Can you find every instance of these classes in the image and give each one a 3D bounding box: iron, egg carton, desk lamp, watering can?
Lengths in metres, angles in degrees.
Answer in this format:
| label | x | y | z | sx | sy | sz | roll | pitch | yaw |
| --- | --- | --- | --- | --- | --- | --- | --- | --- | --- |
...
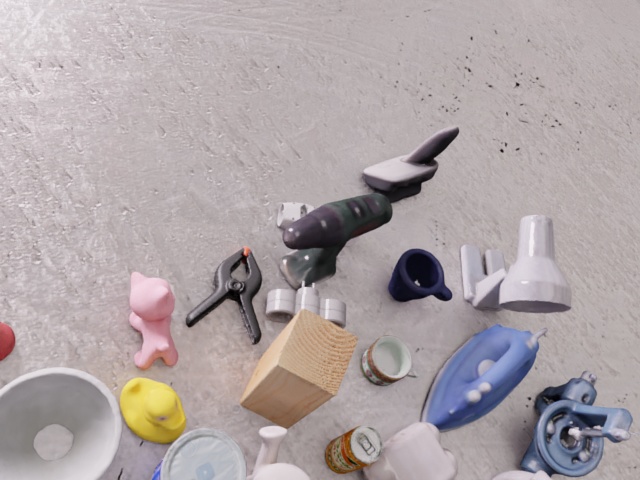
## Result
| label | x | y | z | sx | sy | sz | roll | pitch | yaw |
| --- | --- | --- | --- | --- | --- | --- | --- | --- | --- |
| iron | 0.285 | 0.234 | 0.974 | 0.259 | 0.141 | 0.118 | -32 | 78 | -34 |
| egg carton | 0.140 | 0.353 | 0.888 | 0.151 | 0.069 | 0.107 | -23 | 73 | -32 |
| desk lamp | 0.360 | 0.061 | 1.061 | 0.118 | 0.213 | 0.203 | 11 | 58 | -17 |
| watering can | -0.057 | 0.334 | 0.737 | 0.101 | 0.194 | 0.172 | -21 | 72 | -31 |

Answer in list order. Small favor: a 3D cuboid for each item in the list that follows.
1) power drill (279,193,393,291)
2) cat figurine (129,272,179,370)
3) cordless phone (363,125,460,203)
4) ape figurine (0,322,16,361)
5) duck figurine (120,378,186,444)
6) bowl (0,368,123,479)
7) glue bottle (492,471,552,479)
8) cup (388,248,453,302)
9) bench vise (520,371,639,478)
| label | x | y | z | sx | sy | sz | roll | pitch | yaw |
| --- | --- | --- | --- | --- | --- | --- | --- | --- | --- |
| power drill | 0.009 | 0.003 | 0.946 | 0.230 | 0.208 | 0.075 | -26 | 74 | -33 |
| cat figurine | -0.239 | 0.112 | 0.833 | 0.067 | 0.117 | 0.127 | -8 | 65 | -27 |
| cordless phone | 0.182 | -0.162 | 1.130 | 0.148 | 0.185 | 0.094 | -26 | 74 | -32 |
| ape figurine | -0.444 | 0.128 | 0.751 | 0.076 | 0.092 | 0.078 | 7 | 59 | -19 |
| duck figurine | -0.227 | 0.229 | 0.790 | 0.104 | 0.086 | 0.078 | 43 | 55 | 4 |
| bowl | -0.342 | 0.254 | 0.733 | 0.168 | 0.074 | 0.167 | 11 | 58 | -18 |
| glue bottle | 0.338 | 0.392 | 0.887 | 0.037 | 0.173 | 0.078 | -22 | 72 | -31 |
| cup | 0.176 | 0.082 | 1.043 | 0.118 | 0.095 | 0.092 | 38 | 54 | 1 |
| bench vise | 0.431 | 0.292 | 0.955 | 0.121 | 0.219 | 0.207 | 25 | 55 | -8 |
